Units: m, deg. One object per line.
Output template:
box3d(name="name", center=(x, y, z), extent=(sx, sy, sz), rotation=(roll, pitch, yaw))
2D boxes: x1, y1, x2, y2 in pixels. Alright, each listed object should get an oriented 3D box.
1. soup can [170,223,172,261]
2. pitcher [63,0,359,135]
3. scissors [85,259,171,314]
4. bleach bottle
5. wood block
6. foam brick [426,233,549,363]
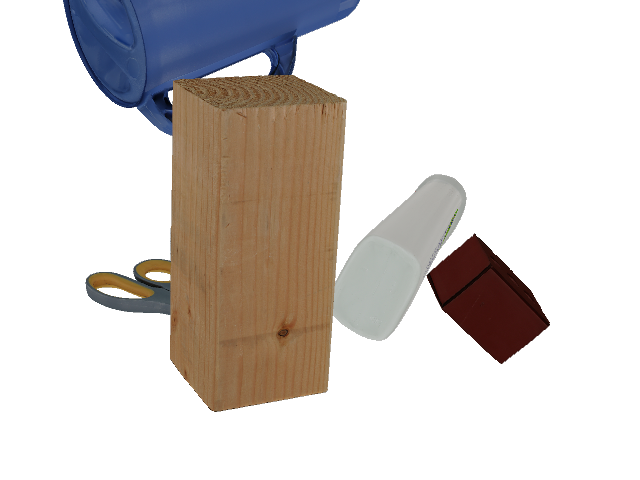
box3d(name="soup can", center=(-0.122, 0.030, 1.114), extent=(0.068, 0.102, 0.068), rotation=(1, 23, -1))
box3d(name="pitcher", center=(-0.079, -0.200, 0.903), extent=(0.242, 0.149, 0.145), rotation=(-25, 44, -30))
box3d(name="scissors", center=(-0.102, 0.052, 0.892), extent=(0.202, 0.016, 0.096), rotation=(13, 26, 22))
box3d(name="bleach bottle", center=(0.090, 0.000, 1.041), extent=(0.068, 0.103, 0.250), rotation=(31, 28, 8))
box3d(name="wood block", center=(-0.046, -0.001, 0.723), extent=(0.090, 0.206, 0.090), rotation=(-6, 22, -26))
box3d(name="foam brick", center=(0.129, 0.046, 0.824), extent=(0.078, 0.051, 0.053), rotation=(42, 14, -25))
